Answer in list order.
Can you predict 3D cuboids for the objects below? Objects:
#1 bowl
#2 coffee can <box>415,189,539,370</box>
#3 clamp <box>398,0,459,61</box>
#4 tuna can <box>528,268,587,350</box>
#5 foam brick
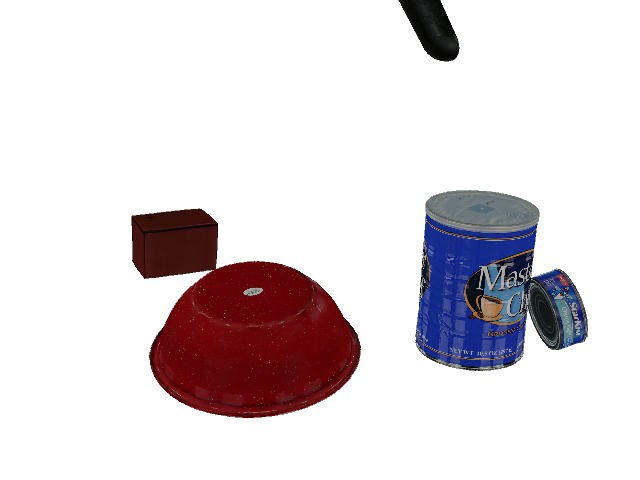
[{"bbox_3d":[-0.050,0.062,0.804,0.162,0.055,0.162,-1,30,0],"label":"bowl"},{"bbox_3d":[0.143,0.035,0.988,0.103,0.140,0.103,2,20,-1],"label":"coffee can"},{"bbox_3d":[0.040,-0.227,0.729,0.209,0.164,0.036,26,-23,-15],"label":"clamp"},{"bbox_3d":[0.259,0.077,1.175,0.033,0.086,0.086,-17,3,-9],"label":"tuna can"},{"bbox_3d":[-0.149,0.002,1.085,0.078,0.051,0.053,-7,21,-22],"label":"foam brick"}]
